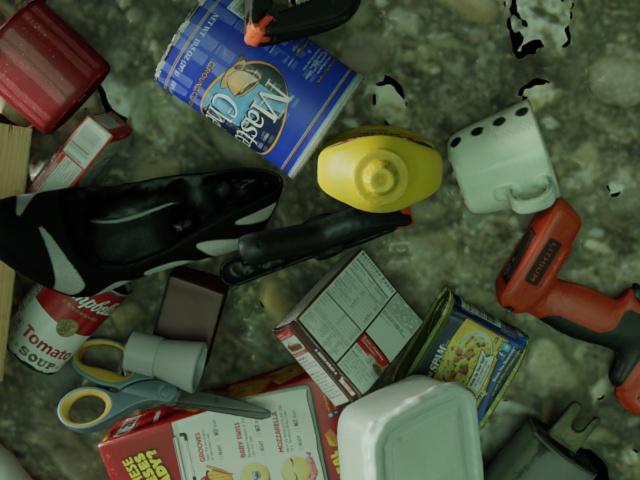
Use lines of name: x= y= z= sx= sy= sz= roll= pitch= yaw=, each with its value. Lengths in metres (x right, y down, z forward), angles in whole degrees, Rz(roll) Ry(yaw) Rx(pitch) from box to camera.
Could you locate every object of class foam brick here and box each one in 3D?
foam brick: x=-0.114 y=0.068 z=0.937 sx=0.051 sy=0.053 sz=0.078 roll=16 pitch=101 yaw=0

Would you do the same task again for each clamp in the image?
clamp: x=-0.006 y=0.001 z=0.904 sx=0.171 sy=0.120 sz=0.039 roll=-13 pitch=86 yaw=-24
clamp: x=0.000 y=-0.237 z=0.847 sx=0.164 sy=0.036 sz=0.209 roll=45 pitch=67 yaw=0

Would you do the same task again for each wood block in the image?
wood block: x=-0.299 y=0.008 z=0.877 sx=0.090 sy=0.090 sz=0.206 roll=8 pitch=83 yaw=-23

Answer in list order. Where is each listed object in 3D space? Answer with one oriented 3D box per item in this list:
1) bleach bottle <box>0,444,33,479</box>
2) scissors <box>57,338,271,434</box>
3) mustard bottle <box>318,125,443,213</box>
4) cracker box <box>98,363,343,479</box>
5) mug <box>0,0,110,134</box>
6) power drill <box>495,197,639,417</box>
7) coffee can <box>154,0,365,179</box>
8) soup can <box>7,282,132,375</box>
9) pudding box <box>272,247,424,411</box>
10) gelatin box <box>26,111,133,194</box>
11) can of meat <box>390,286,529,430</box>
bleach bottle: x=-0.327 y=0.208 z=0.968 sx=0.250 sy=0.068 sz=0.103 roll=30 pitch=101 yaw=-5
scissors: x=-0.146 y=0.146 z=0.915 sx=0.202 sy=0.016 sz=0.096 roll=23 pitch=69 yaw=28
mustard bottle: x=0.046 y=-0.056 z=0.836 sx=0.096 sy=0.191 sz=0.058 roll=2 pitch=100 yaw=2
cracker box: x=-0.064 y=0.213 z=0.951 sx=0.214 sy=0.072 sz=0.164 roll=-19 pitch=98 yaw=7
mug: x=-0.238 y=-0.135 z=0.893 sx=0.081 sy=0.093 sz=0.117 roll=43 pitch=113 yaw=-10
power drill: x=0.260 y=0.039 z=0.910 sx=0.187 sy=0.057 sz=0.184 roll=30 pitch=100 yaw=-2
coffee can: x=-0.049 y=-0.131 z=0.873 sx=0.140 sy=0.103 sz=0.103 roll=35 pitch=100 yaw=-3
soup can: x=-0.223 y=0.060 z=0.933 sx=0.068 sy=0.068 sz=0.102 roll=43 pitch=100 yaw=-5
pudding box: x=0.026 y=0.073 z=0.905 sx=0.090 sy=0.113 sz=0.039 roll=50 pitch=137 yaw=-5
gelatin box: x=-0.204 y=-0.067 z=0.908 sx=0.030 sy=0.073 sz=0.089 roll=41 pitch=100 yaw=-3
can of meat: x=0.122 y=0.105 z=0.929 sx=0.084 sy=0.057 sz=0.102 roll=28 pitch=100 yaw=-4
